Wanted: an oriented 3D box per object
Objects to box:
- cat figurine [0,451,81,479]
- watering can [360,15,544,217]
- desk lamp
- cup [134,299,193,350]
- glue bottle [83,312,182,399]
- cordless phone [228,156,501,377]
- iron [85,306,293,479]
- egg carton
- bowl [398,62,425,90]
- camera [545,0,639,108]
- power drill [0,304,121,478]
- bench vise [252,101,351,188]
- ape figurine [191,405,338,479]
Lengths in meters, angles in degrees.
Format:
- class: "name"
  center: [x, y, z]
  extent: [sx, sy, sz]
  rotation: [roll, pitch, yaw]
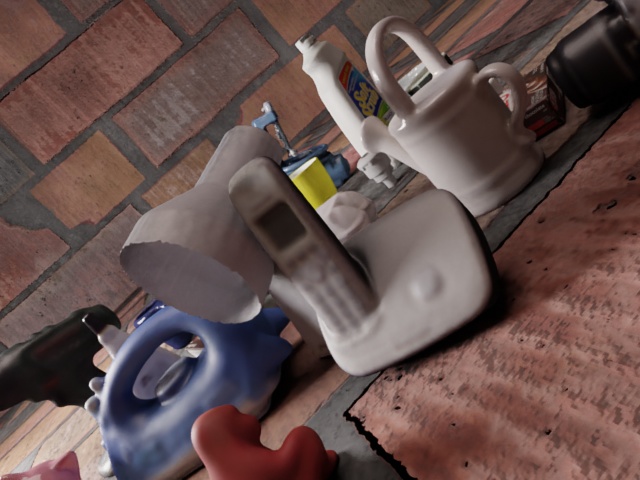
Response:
- class: "cat figurine"
  center: [-0.285, 0.279, 0.597]
  extent: [0.127, 0.118, 0.067]
  rotation: [-37, 14, 24]
- class: "watering can"
  center: [0.107, -0.120, 0.542]
  extent: [0.172, 0.194, 0.101]
  rotation: [-34, 15, 32]
- class: "desk lamp"
  center: [-0.042, 0.010, 0.523]
  extent: [0.117, 0.214, 0.203]
  rotation: [-28, 20, 48]
- class: "cup"
  center: [-0.260, 0.145, 1.012]
  extent: [0.092, 0.095, 0.117]
  rotation: [-51, 15, -32]
- class: "glue bottle"
  center: [-0.217, 0.148, 0.691]
  extent: [0.078, 0.173, 0.037]
  rotation: [-49, 14, -24]
- class: "cordless phone"
  center: [0.027, -0.001, 0.418]
  extent: [0.147, 0.185, 0.094]
  rotation: [-36, 15, 27]
- class: "iron"
  center: [-0.150, 0.145, 0.575]
  extent: [0.258, 0.141, 0.118]
  rotation: [-41, 13, 6]
- class: "egg carton"
  center: [0.007, 0.003, 0.730]
  extent: [0.150, 0.069, 0.107]
  rotation: [-37, 14, 24]
- class: "bowl"
  center: [0.173, -0.268, 1.100]
  extent: [0.167, 0.075, 0.167]
  rotation: [-40, 13, 12]
- class: "camera"
  center: [0.269, -0.192, 0.503]
  extent: [0.136, 0.101, 0.143]
  rotation: [-34, 16, 34]
- class: "power drill"
  center: [-0.323, 0.205, 0.745]
  extent: [0.075, 0.208, 0.230]
  rotation: [-27, 21, 50]
- class: "bench vise"
  center: [-0.077, -0.148, 1.130]
  extent: [0.207, 0.220, 0.121]
  rotation: [-43, 13, -2]
- class: "ape figurine"
  center: [-0.043, 0.143, 0.371]
  extent: [0.077, 0.092, 0.076]
  rotation: [-29, 19, 46]
